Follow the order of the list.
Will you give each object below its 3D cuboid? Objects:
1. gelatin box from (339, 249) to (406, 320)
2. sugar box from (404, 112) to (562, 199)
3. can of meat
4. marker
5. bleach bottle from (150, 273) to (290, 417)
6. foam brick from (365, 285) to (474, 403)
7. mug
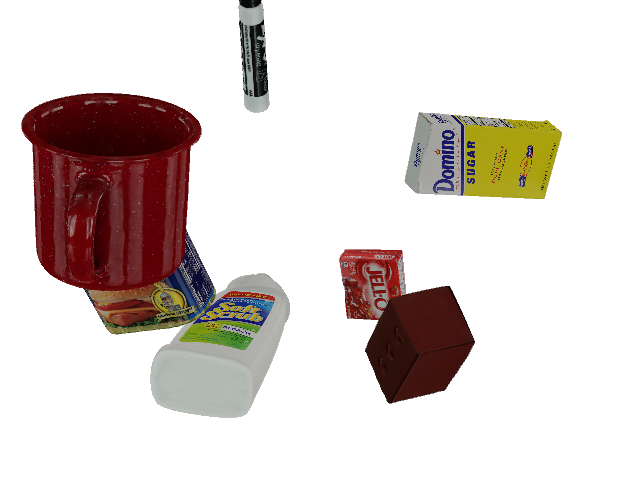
[{"bbox_3d":[0.065,0.054,1.302,0.073,0.089,0.030,2,29,17],"label":"gelatin box"},{"bbox_3d":[0.197,-0.101,1.294,0.176,0.093,0.048,0,26,-20],"label":"sugar box"},{"bbox_3d":[-0.143,0.024,0.848,0.102,0.084,0.057,-8,33,24],"label":"can of meat"},{"bbox_3d":[-0.048,-0.143,0.759,0.020,0.020,0.121,0,-43,1],"label":"marker"},{"bbox_3d":[-0.092,0.092,1.104,0.102,0.068,0.250,8,21,5],"label":"bleach bottle"},{"bbox_3d":[0.075,0.081,0.817,0.051,0.053,0.078,-9,-34,-22],"label":"foam brick"},{"bbox_3d":[-0.113,-0.020,0.567,0.093,0.081,0.117,5,27,-2],"label":"mug"}]
